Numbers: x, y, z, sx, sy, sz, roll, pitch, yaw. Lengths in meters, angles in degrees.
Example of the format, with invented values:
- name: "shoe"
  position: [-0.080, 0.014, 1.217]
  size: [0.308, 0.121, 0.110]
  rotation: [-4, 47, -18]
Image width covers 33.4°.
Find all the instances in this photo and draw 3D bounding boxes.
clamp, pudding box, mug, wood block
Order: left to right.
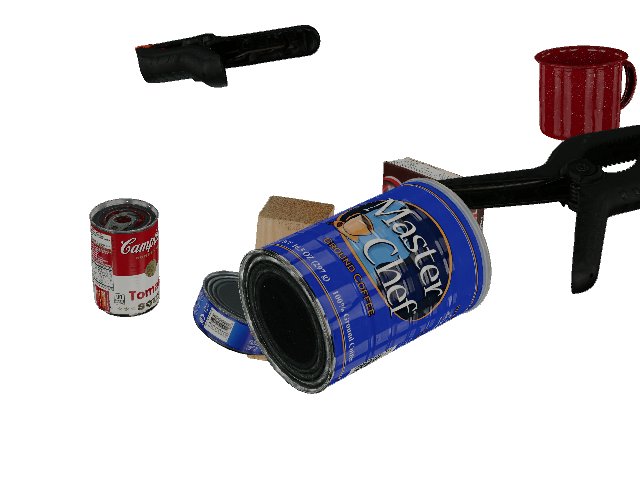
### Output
- name: "clamp"
  position: [-0.085, -0.154, 0.884]
  size: [0.120, 0.039, 0.172]
  rotation: [-18, 21, -36]
- name: "wood block"
  position: [-0.041, 0.055, 1.442]
  size: [0.090, 0.206, 0.090]
  rotation: [9, 22, 7]
- name: "pudding box"
  position: [0.106, -0.023, 1.024]
  size: [0.039, 0.090, 0.114]
  rotation: [-16, 26, -36]
- name: "clamp"
  position: [0.206, -0.035, 0.826]
  size: [0.209, 0.036, 0.165]
  rotation: [-23, 40, -23]
- name: "mug"
  position: [0.279, -0.154, 1.107]
  size: [0.117, 0.081, 0.093]
  rotation: [-15, 25, -25]

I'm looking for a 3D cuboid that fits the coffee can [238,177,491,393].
- name: "coffee can"
  position: [0.030, 0.028, 0.724]
  size: [0.140, 0.103, 0.103]
  rotation: [-25, 13, -30]

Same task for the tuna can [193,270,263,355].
- name: "tuna can"
  position: [-0.068, 0.064, 0.935]
  size: [0.086, 0.034, 0.086]
  rotation: [20, 23, -9]

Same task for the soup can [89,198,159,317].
- name: "soup can"
  position: [-0.198, 0.018, 1.081]
  size: [0.068, 0.102, 0.068]
  rotation: [3, 30, -2]
